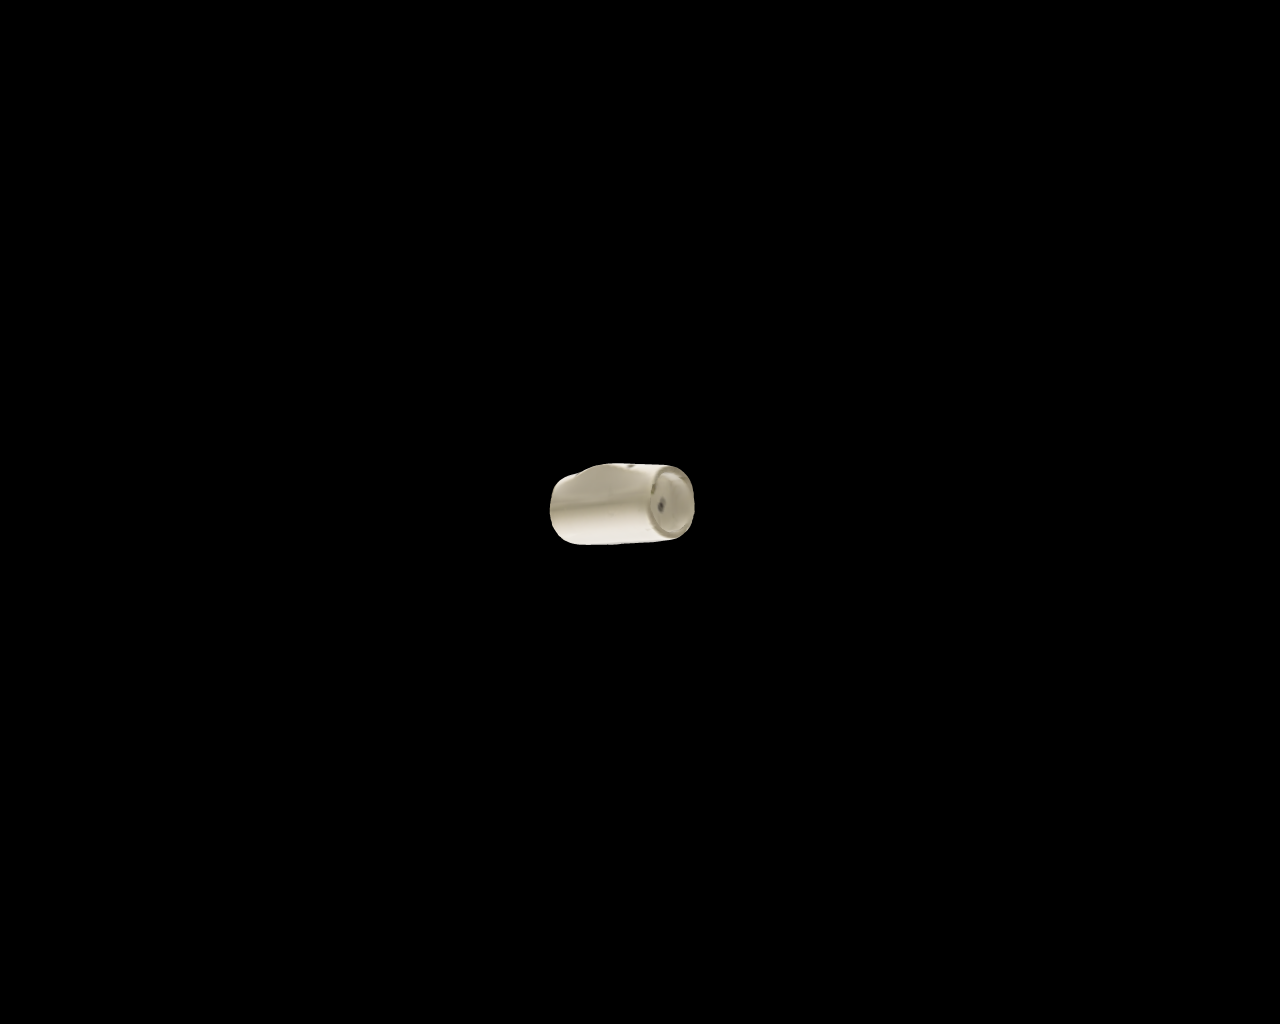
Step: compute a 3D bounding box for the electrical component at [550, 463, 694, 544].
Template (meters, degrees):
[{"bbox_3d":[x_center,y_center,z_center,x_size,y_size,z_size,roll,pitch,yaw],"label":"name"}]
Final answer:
[{"bbox_3d":[0.001,-0.003,0.650,0.077,0.043,0.079,-5,-8,40],"label":"electrical component"}]
